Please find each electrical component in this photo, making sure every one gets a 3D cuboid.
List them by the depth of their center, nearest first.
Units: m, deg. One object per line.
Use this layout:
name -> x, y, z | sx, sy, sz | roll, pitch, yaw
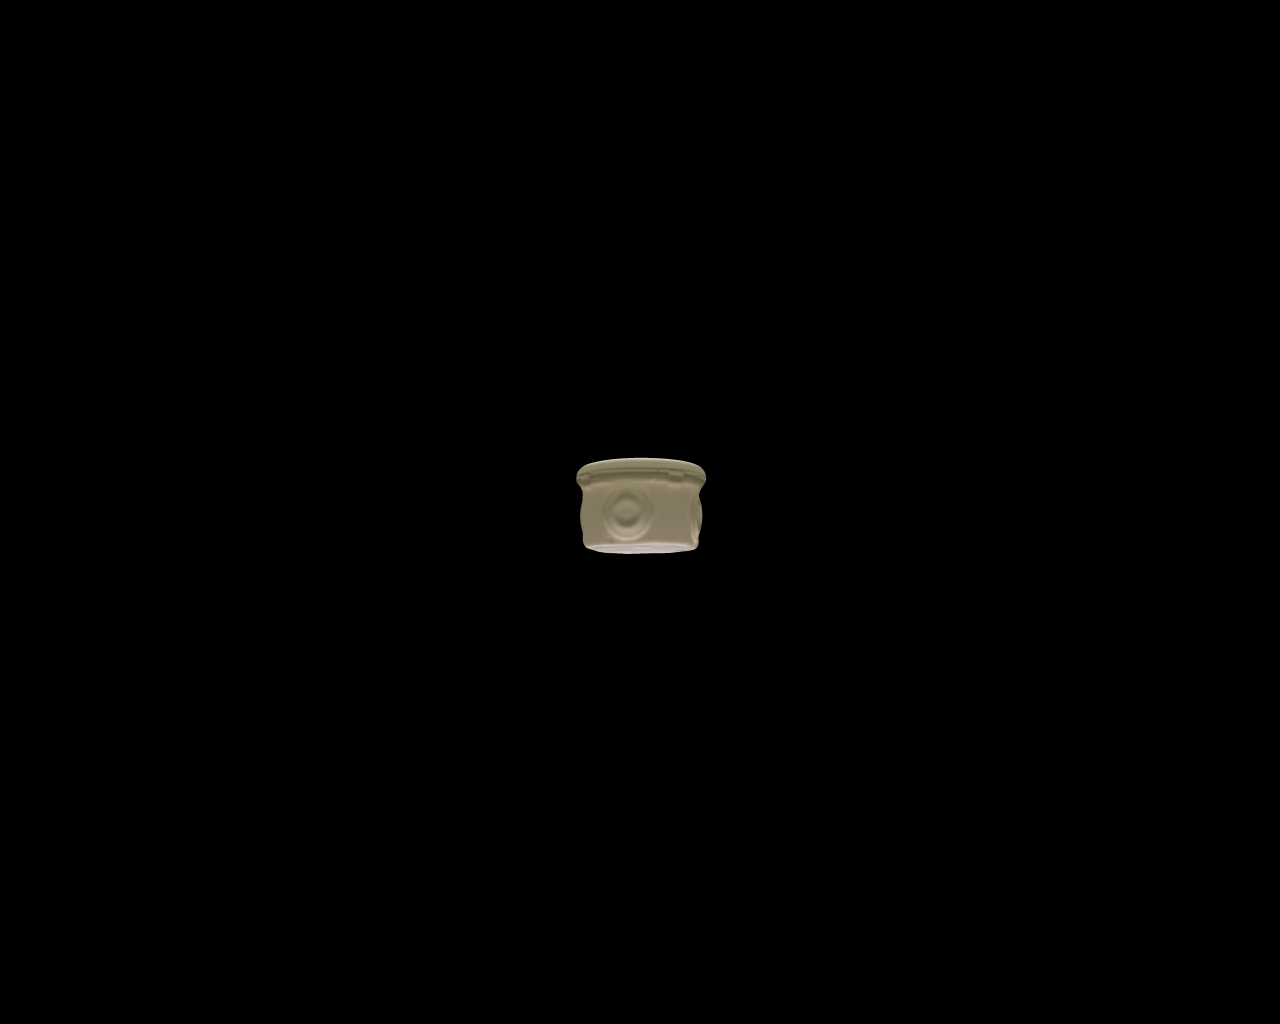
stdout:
electrical component -> 0.001, -0.003, 0.650 | 0.080, 0.051, 0.080 | 0, -7, 0
